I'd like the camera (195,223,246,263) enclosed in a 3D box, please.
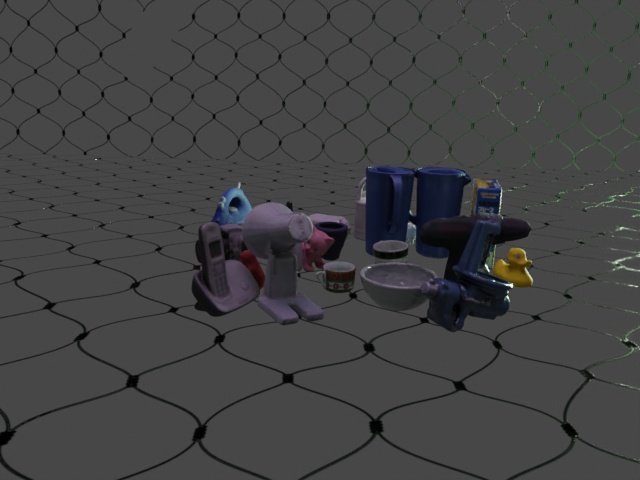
[{"bbox_3d":[-0.249,0.008,1.460,0.137,0.101,0.142,-7,18,-29],"label":"camera"}]

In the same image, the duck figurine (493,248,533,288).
[{"bbox_3d":[0.470,0.060,1.391,0.078,0.086,0.104,-7,18,-28],"label":"duck figurine"}]

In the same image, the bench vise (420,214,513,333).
[{"bbox_3d":[0.296,0.063,1.107,0.121,0.220,0.208,17,21,42],"label":"bench vise"}]

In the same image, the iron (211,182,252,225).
[{"bbox_3d":[-0.274,-0.086,1.719,0.118,0.141,0.258,4,16,7],"label":"iron"}]

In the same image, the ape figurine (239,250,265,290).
[{"bbox_3d":[-0.160,0.066,1.279,0.076,0.092,0.078,8,17,19],"label":"ape figurine"}]

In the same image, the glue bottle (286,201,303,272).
[{"bbox_3d":[-0.076,-0.010,1.412,0.077,0.173,0.037,14,20,37],"label":"glue bottle"}]

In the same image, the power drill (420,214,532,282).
[{"bbox_3d":[0.318,0.043,1.203,0.228,0.208,0.076,12,19,33],"label":"power drill"}]

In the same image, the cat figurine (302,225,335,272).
[{"bbox_3d":[-0.020,0.013,1.439,0.067,0.118,0.127,-9,19,-34],"label":"cat figurine"}]

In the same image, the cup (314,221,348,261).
[{"bbox_3d":[0.014,0.005,1.514,0.118,0.095,0.091,1,16,-4],"label":"cup"}]

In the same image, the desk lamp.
[{"bbox_3d":[-0.072,0.037,1.166,0.118,0.213,0.202,-7,18,-29],"label":"desk lamp"}]

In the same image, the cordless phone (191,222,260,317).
[{"bbox_3d":[-0.191,0.049,1.159,0.093,0.185,0.148,10,17,26],"label":"cordless phone"}]

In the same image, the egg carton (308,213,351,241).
[{"bbox_3d":[0.012,-0.034,1.703,0.150,0.069,0.107,9,17,23],"label":"egg carton"}]

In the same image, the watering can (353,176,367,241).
[{"bbox_3d":[0.151,-0.103,1.738,0.101,0.194,0.172,-7,18,-30],"label":"watering can"}]

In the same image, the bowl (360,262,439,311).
[{"bbox_3d":[0.165,0.106,1.210,0.167,0.075,0.167,2,15,0],"label":"bowl"}]
